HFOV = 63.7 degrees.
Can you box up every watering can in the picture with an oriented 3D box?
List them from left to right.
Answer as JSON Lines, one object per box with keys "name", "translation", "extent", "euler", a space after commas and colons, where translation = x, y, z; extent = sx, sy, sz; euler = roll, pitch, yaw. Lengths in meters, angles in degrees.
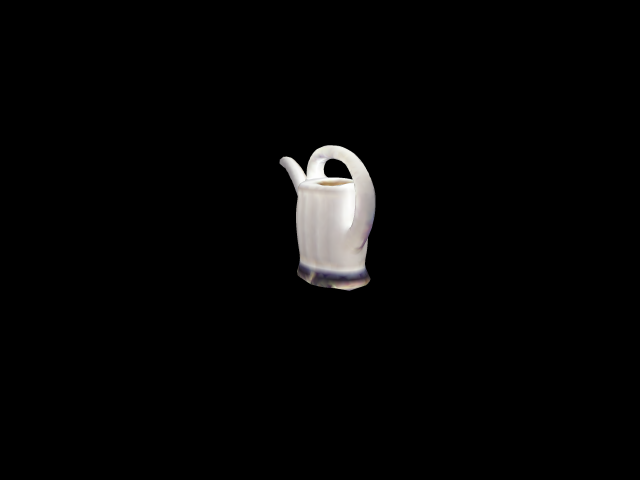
{"name": "watering can", "translation": [0.003, -0.043, 0.850], "extent": [0.104, 0.223, 0.349], "euler": [-3, 9, -22]}
